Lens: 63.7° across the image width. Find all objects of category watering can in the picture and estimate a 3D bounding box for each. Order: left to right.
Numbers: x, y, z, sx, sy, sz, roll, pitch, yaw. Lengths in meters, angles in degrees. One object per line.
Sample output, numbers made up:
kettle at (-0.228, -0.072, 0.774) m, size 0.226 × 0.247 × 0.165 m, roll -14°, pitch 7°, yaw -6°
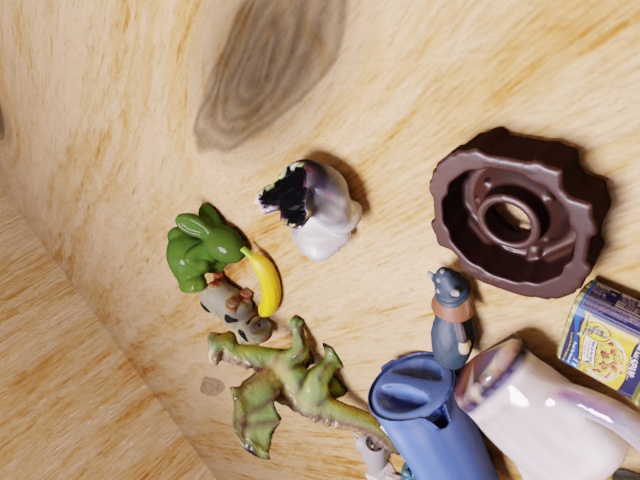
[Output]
watering can at (0.261, 0.240, 0.637) m, size 0.226 × 0.105 × 0.340 m, roll 42°, pitch 154°, yaw 17°

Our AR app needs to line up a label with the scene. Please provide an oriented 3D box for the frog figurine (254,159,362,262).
frog figurine at (0.002, -0.036, 0.724) m, size 0.137 × 0.124 × 0.157 m, roll 4°, pitch 160°, yaw 39°

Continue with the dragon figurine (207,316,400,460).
dragon figurine at (-0.054, 0.301, 0.953) m, size 0.414 × 0.246 × 0.119 m, roll 44°, pitch 141°, yaw 17°
